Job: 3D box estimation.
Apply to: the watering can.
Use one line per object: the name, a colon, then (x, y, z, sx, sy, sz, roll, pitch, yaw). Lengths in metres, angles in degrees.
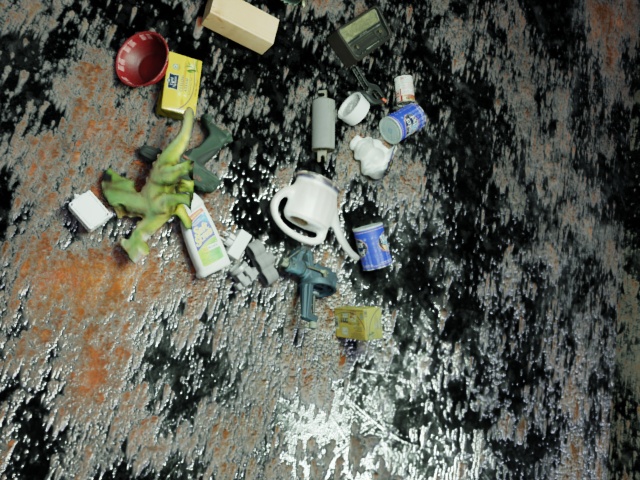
watering can: (0.005, -0.082, 1.623, 0.345, 0.103, 0.227, 26, 71, -25)

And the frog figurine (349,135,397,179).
frog figurine: (0.173, -0.286, 1.773, 0.160, 0.121, 0.138, 19, 81, 9)

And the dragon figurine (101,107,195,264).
dragon figurine: (-0.445, -0.145, 1.335, 0.243, 0.121, 0.412, 0, 84, -7)
